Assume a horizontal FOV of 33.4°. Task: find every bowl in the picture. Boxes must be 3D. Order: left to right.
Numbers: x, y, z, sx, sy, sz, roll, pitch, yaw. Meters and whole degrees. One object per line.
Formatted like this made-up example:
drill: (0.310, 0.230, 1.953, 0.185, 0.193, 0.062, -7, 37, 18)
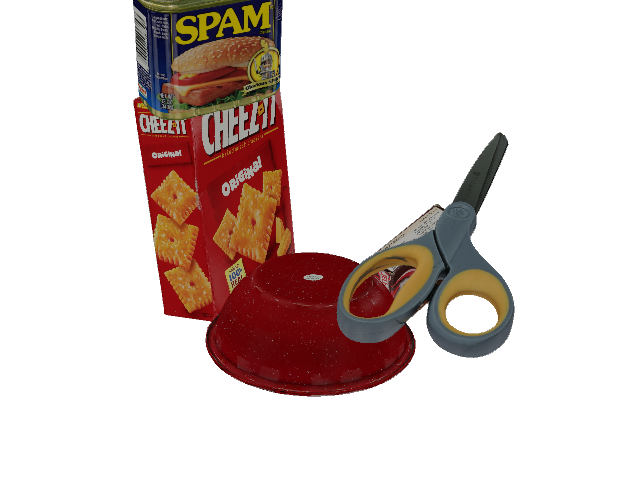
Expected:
bowl: (-0.006, 0.052, 0.809, 0.162, 0.055, 0.162, 2, 24, -1)

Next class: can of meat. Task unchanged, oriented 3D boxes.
can of meat: (-0.074, -0.134, 0.713, 0.101, 0.084, 0.057, -17, 40, -25)

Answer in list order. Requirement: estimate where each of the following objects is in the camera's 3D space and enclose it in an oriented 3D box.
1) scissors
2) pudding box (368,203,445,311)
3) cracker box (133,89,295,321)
scissors: (0.087, 0.000, 0.577, 0.096, 0.016, 0.201, 25, 45, 30)
pudding box: (0.097, 0.028, 1.103, 0.039, 0.090, 0.113, 31, 54, 29)
cracker box: (-0.095, -0.051, 1.042, 0.072, 0.214, 0.164, 6, 22, 27)
